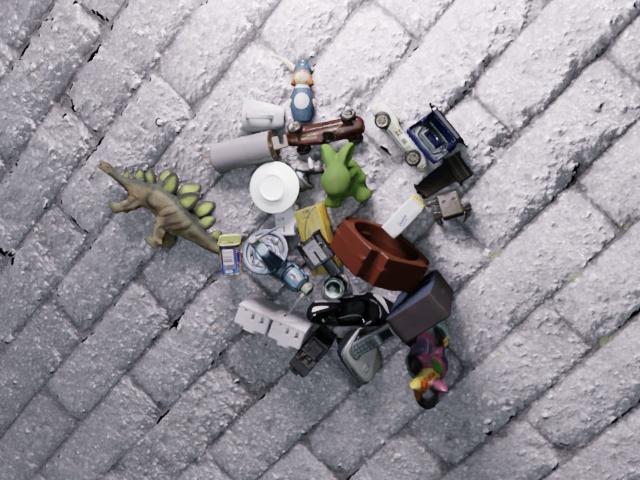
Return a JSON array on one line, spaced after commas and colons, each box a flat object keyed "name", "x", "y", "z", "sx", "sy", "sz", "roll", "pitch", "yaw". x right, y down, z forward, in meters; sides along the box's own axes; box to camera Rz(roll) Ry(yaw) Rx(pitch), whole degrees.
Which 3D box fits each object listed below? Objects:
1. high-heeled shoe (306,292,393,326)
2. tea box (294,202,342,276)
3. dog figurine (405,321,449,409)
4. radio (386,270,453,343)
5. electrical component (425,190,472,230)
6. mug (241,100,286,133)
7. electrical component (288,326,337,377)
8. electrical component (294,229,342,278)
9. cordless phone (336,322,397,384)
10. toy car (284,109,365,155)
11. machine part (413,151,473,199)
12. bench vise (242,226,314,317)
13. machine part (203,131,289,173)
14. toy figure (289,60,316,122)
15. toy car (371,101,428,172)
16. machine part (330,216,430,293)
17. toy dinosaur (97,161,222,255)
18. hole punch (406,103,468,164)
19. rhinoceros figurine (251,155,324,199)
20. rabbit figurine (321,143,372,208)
[{"name": "high-heeled shoe", "x": 0.094, "y": 0.187, "z": 1.352, "sx": 0.249, "sy": 0.145, "sz": 0.086, "roll": 5, "pitch": 101, "yaw": 13}, {"name": "tea box", "x": -0.003, "y": -0.004, "z": 1.367, "sx": 0.068, "sy": 0.098, "sz": 0.169, "roll": -16, "pitch": 97, "yaw": 15}, {"name": "dog figurine", "x": 0.261, "y": 0.293, "z": 1.297, "sx": 0.109, "sy": 0.219, "sz": 0.191, "roll": 4, "pitch": 101, "yaw": 8}, {"name": "radio", "x": 0.240, "y": 0.153, "z": 1.273, "sx": 0.131, "sy": 0.229, "sz": 0.073, "roll": -38, "pitch": 88, "yaw": 18}, {"name": "electrical component", "x": 0.319, "y": -0.074, "z": 1.316, "sx": 0.102, "sy": 0.045, "sz": 0.078, "roll": -23, "pitch": 66, "yaw": 12}, {"name": "mug", "x": -0.140, "y": -0.311, "z": 1.346, "sx": 0.107, "sy": 0.109, "sz": 0.080, "roll": 2, "pitch": 95, "yaw": -2}, {"name": "electrical component", "x": -0.024, "y": 0.295, "z": 1.411, "sx": 0.058, "sy": 0.115, "sz": 0.134, "roll": 42, "pitch": 103, "yaw": 5}, {"name": "electrical component", "x": 0.001, "y": 0.041, "z": 1.299, "sx": 0.075, "sy": 0.048, "sz": 0.119, "roll": -33, "pitch": 89, "yaw": 16}, {"name": "cordless phone", "x": 0.146, "y": 0.273, "z": 1.373, "sx": 0.184, "sy": 0.089, "sz": 0.146, "roll": -28, "pitch": 120, "yaw": 10}, {"name": "toy car", "x": 0.012, "y": -0.261, "z": 1.325, "sx": 0.202, "sy": 0.053, "sz": 0.089, "roll": -10, "pitch": 141, "yaw": 12}, {"name": "machine part", "x": 0.297, "y": -0.149, "z": 1.309, "sx": 0.139, "sy": 0.039, "sz": 0.084, "roll": -31, "pitch": 97, "yaw": 14}, {"name": "bench vise", "x": -0.116, "y": 0.052, "z": 1.335, "sx": 0.129, "sy": 0.240, "sz": 0.224, "roll": -37, "pitch": 68, "yaw": -2}, {"name": "machine part", "x": -0.192, "y": -0.224, "z": 1.373, "sx": 0.243, "sy": 0.079, "sz": 0.079, "roll": -8, "pitch": 97, "yaw": 19}, {"name": "toy figure", "x": -0.043, "y": -0.371, "z": 1.338, "sx": 0.064, "sy": 0.058, "sz": 0.154, "roll": -3, "pitch": 99, "yaw": -26}, {"name": "toy car", "x": 0.195, "y": -0.248, "z": 1.295, "sx": 0.056, "sy": 0.073, "sz": 0.201, "roll": -40, "pitch": 89, "yaw": 16}, {"name": "machine part", "x": 0.139, "y": 0.035, "z": 1.273, "sx": 0.202, "sy": 0.201, "sz": 0.087, "roll": 48, "pitch": 118, "yaw": 48}, {"name": "toy dinosaur", "x": -0.390, "y": -0.068, "z": 1.438, "sx": 0.471, "sy": 0.105, "sz": 0.198, "roll": 40, "pitch": 101, "yaw": -8}, {"name": "hole punch", "x": 0.273, "y": -0.246, "z": 1.258, "sx": 0.092, "sy": 0.116, "sz": 0.142, "roll": -43, "pitch": 85, "yaw": 22}, {"name": "rhinoceros figurine", "x": -0.082, "y": -0.160, "z": 1.376, "sx": 0.190, "sy": 0.073, "sz": 0.112, "roll": -7, "pitch": 87, "yaw": 15}, {"name": "rabbit figurine", "x": 0.056, "y": -0.153, "z": 1.291, "sx": 0.121, "sy": 0.170, "sz": 0.159, "roll": -2, "pitch": 99, "yaw": 12}]
